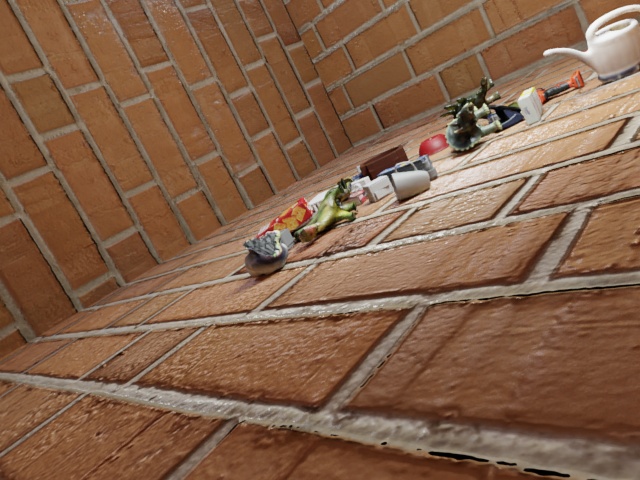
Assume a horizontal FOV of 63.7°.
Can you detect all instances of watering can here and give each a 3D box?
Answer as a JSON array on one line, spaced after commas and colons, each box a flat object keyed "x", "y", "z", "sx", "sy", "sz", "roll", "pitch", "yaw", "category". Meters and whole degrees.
[{"x": 0.929, "y": -0.619, "z": 1.695, "sx": 0.346, "sy": 0.221, "sz": 0.106, "roll": -25, "pitch": 28, "yaw": 15, "category": "watering can"}]

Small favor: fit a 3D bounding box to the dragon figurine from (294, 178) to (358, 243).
[{"x": 0.005, "y": -0.087, "z": 1.721, "sx": 0.241, "sy": 0.121, "sz": 0.415, "roll": -33, "pitch": 9, "yaw": 13, "category": "dragon figurine"}]

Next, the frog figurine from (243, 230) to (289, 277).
[{"x": -0.157, "y": 0.057, "z": 1.501, "sx": 0.139, "sy": 0.124, "sz": 0.156, "roll": -43, "pitch": -19, "yaw": -30, "category": "frog figurine"}]
